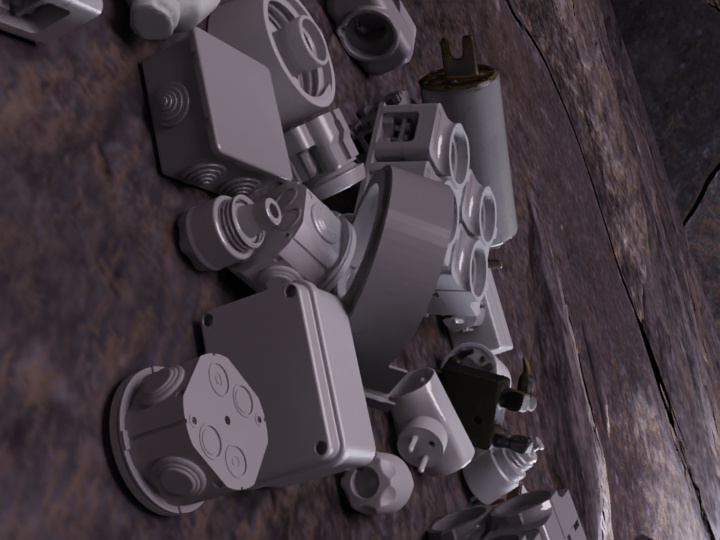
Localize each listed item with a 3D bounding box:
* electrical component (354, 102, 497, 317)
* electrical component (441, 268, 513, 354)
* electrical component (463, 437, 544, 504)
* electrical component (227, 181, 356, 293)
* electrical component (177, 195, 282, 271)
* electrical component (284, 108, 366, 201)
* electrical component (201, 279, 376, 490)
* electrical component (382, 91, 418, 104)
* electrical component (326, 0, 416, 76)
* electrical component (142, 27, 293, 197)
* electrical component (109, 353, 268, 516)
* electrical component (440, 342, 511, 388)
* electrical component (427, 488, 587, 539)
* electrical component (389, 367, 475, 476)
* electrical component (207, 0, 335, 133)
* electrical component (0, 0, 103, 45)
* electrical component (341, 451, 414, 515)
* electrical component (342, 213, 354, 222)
[{"bbox_3d":[0.065,-0.046,0.916,0.186,0.060,0.105,54,43,-55],"label":"electrical component"},{"bbox_3d":[0.101,0.040,1.015,0.076,0.047,0.083,11,62,-63],"label":"electrical component"},{"bbox_3d":[0.126,0.172,0.938,0.040,0.078,0.040,46,19,-20],"label":"electrical component"},{"bbox_3d":[-0.047,-0.015,0.710,0.051,0.080,0.080,44,34,-35],"label":"electrical component"},{"bbox_3d":[-0.079,-0.027,0.671,0.043,0.062,0.043,46,33,-43],"label":"electrical component"},{"bbox_3d":[-0.031,-0.085,0.826,0.057,0.058,0.078,63,24,-7],"label":"electrical component"},{"bbox_3d":[-0.045,0.070,0.649,0.057,0.078,0.113,24,50,-62],"label":"electrical component"},{"bbox_3d":[0.048,-0.149,1.063,0.065,0.044,0.044,27,48,-50],"label":"electrical component"},{"bbox_3d":[0.011,-0.239,1.038,0.095,0.054,0.059,54,28,-31],"label":"electrical component"},{"bbox_3d":[-0.095,-0.099,0.711,0.100,0.048,0.099,17,56,-61],"label":"electrical component"},{"bbox_3d":[-0.090,0.086,0.572,0.080,0.051,0.080,46,33,-42],"label":"electrical component"},{"bbox_3d":[0.107,0.098,0.976,0.047,0.055,0.055,36,40,-57],"label":"electrical component"},{"bbox_3d":[0.093,0.220,0.787,0.186,0.105,0.060,-18,88,-66],"label":"electrical component"},{"bbox_3d":[0.051,0.129,0.846,0.077,0.044,0.079,63,25,-15],"label":"electrical component"},{"bbox_3d":[-0.060,-0.164,0.821,0.108,0.060,0.108,46,33,-42],"label":"electrical component"},{"bbox_3d":[-0.180,-0.176,0.590,0.056,0.050,0.089,9,64,-63],"label":"electrical component"},{"bbox_3d":[0.017,0.151,0.759,0.062,0.043,0.043,23,51,-60],"label":"electrical component"},{"bbox_3d":[0.000,0.000,0.840,0.081,0.043,0.043,55,28,-29],"label":"electrical component"}]
